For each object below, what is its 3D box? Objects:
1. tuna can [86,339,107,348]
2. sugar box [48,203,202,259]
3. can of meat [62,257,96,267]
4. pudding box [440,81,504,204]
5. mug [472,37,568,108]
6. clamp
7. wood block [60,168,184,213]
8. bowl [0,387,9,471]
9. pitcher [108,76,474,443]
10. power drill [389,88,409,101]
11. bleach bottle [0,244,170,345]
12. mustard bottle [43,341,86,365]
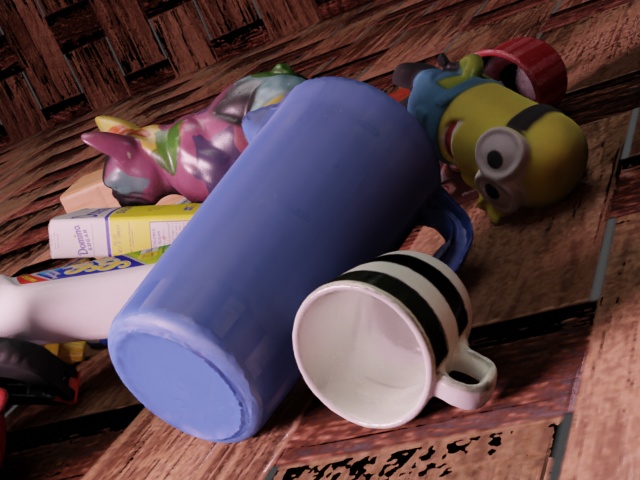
[{"bbox_3d":[-0.176,0.061,0.955,0.086,0.034,0.086,-22,16,6],"label":"tuna can"},{"bbox_3d":[-0.167,-0.011,1.048,0.176,0.048,0.093,0,9,12],"label":"sugar box"},{"bbox_3d":[-0.244,0.058,1.025,0.102,0.057,0.084,-27,14,-12],"label":"can of meat"},{"bbox_3d":[0.120,-0.077,0.904,0.113,0.039,0.090,-21,45,4],"label":"pudding box"},{"bbox_3d":[0.176,-0.136,1.012,0.081,0.093,0.117,-34,-18,-47],"label":"mug"},{"bbox_3d":[-0.267,0.093,0.797,0.120,0.171,0.039,-26,46,45],"label":"clamp"},{"bbox_3d":[-0.188,-0.060,1.265,0.206,0.091,0.090,-19,16,15],"label":"wood block"},{"bbox_3d":[-0.275,0.164,0.724,0.162,0.055,0.162,-22,16,6],"label":"bowl"},{"bbox_3d":[-0.017,0.015,0.689,0.149,0.145,0.242,-9,33,41],"label":"pitcher"},{"bbox_3d":[0.092,-0.126,1.132,0.184,0.057,0.188,-35,19,-35],"label":"power drill"},{"bbox_3d":[-0.187,0.048,0.836,0.250,0.068,0.102,-9,12,-5],"label":"bleach bottle"},{"bbox_3d":[-0.296,0.085,0.904,0.191,0.058,0.096,6,6,-9],"label":"mustard bottle"}]
